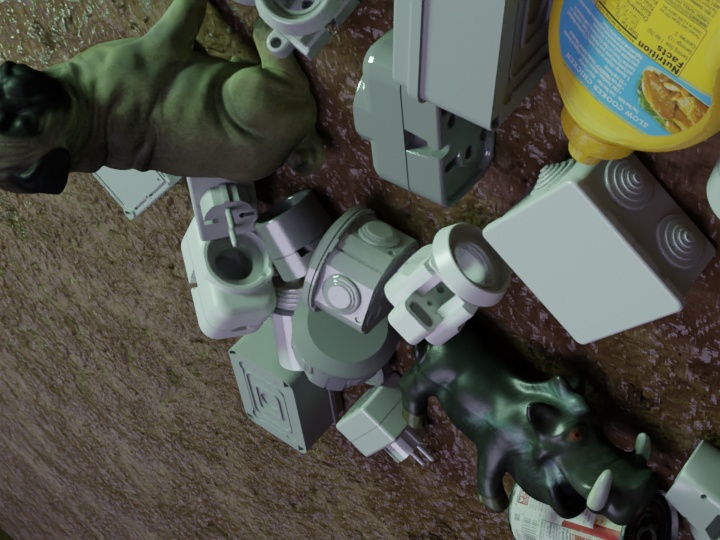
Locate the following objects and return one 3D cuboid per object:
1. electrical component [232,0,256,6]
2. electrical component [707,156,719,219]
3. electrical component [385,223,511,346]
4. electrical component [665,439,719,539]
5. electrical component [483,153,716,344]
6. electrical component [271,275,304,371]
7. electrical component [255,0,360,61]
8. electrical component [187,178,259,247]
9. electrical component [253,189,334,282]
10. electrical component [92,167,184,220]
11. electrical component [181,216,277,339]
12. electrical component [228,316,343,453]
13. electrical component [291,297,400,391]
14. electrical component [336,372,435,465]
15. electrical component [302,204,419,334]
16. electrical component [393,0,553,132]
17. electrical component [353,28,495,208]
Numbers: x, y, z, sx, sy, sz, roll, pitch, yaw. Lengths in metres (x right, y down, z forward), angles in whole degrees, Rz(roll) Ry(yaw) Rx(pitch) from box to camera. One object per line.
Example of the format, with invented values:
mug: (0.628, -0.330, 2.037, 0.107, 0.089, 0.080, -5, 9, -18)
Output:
electrical component: (-0.059, -0.181, 0.619, 0.040, 0.040, 0.046, 47, 144, -4)
electrical component: (0.219, -0.030, 0.446, 0.138, 0.052, 0.073, 33, 149, 20)
electrical component: (0.058, 0.006, 0.680, 0.058, 0.078, 0.057, 46, 130, -3)
electrical component: (0.231, 0.154, 0.674, 0.077, 0.043, 0.079, 34, 149, 18)
electrical component: (0.129, -0.015, 0.582, 0.099, 0.048, 0.100, 48, 151, -5)
electrical component: (-0.050, 0.036, 0.875, 0.043, 0.043, 0.081, 15, 123, 41)
electrical component: (-0.031, -0.150, 0.594, 0.048, 0.066, 0.055, 41, -176, 6)
electrical component: (-0.099, -0.051, 0.790, 0.083, 0.047, 0.075, 88, 167, -51)
electrical component: (-0.045, -0.026, 0.783, 0.055, 0.055, 0.047, -8, 118, 55)
electrical component: (-0.163, -0.093, 0.845, 0.061, 0.061, 0.096, 50, 143, -9)
electrical component: (-0.104, 0.000, 0.857, 0.059, 0.054, 0.095, 133, 125, -61)
electrical component: (-0.063, 0.099, 0.961, 0.078, 0.057, 0.113, 28, 147, 28)
electrical component: (-0.013, 0.049, 0.813, 0.080, 0.080, 0.051, 40, 156, 8)
electrical component: (0.031, 0.134, 0.898, 0.077, 0.047, 0.066, 44, 151, 0)
electrical component: (0.000, 0.000, 0.735, 0.051, 0.080, 0.080, 29, 148, 16)
electrical component: (0.058, -0.132, 0.494, 0.057, 0.078, 0.113, 29, 147, 21)
electrical component: (0.036, -0.089, 0.600, 0.059, 0.053, 0.095, 27, 146, 28)
